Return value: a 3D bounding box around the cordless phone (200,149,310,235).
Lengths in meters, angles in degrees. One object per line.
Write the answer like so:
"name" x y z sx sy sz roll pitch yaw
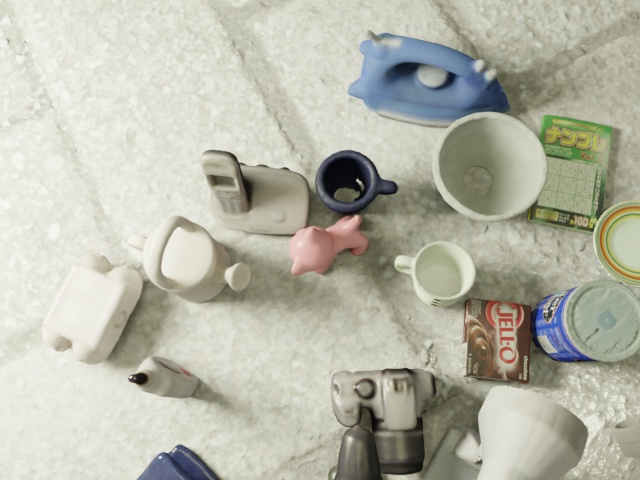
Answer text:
"cordless phone" -0.089 -0.072 0.802 0.147 0.185 0.094 3 78 2

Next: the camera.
"camera" 0.088 0.243 0.772 0.143 0.101 0.137 -3 78 1

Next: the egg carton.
"egg carton" -0.327 0.099 0.830 0.107 0.069 0.150 22 79 6

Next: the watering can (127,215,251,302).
"watering can" -0.180 0.024 0.779 0.173 0.194 0.101 -3 77 1

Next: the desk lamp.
"desk lamp" 0.215 0.285 0.702 0.118 0.213 0.203 31 80 8

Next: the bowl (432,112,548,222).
"bowl" 0.246 -0.101 0.857 0.167 0.075 0.167 0 78 1

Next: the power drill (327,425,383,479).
"power drill" 0.044 0.337 0.698 0.075 0.208 0.230 -2 78 1

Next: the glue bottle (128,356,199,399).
"glue bottle" -0.215 0.183 0.756 0.078 0.173 0.037 25 80 7

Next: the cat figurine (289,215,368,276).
"cat figurine" 0.008 0.003 0.818 0.128 0.118 0.067 -30 78 -5

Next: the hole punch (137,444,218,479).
"hole punch" -0.195 0.346 0.762 0.108 0.091 0.101 41 82 9

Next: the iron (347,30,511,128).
"iron" 0.176 -0.249 0.857 0.258 0.141 0.119 13 78 4

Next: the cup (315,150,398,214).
"cup" 0.053 -0.074 0.845 0.117 0.095 0.092 7 78 3
